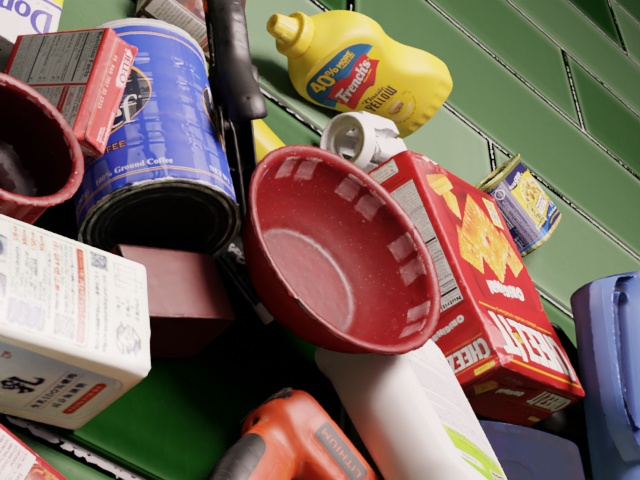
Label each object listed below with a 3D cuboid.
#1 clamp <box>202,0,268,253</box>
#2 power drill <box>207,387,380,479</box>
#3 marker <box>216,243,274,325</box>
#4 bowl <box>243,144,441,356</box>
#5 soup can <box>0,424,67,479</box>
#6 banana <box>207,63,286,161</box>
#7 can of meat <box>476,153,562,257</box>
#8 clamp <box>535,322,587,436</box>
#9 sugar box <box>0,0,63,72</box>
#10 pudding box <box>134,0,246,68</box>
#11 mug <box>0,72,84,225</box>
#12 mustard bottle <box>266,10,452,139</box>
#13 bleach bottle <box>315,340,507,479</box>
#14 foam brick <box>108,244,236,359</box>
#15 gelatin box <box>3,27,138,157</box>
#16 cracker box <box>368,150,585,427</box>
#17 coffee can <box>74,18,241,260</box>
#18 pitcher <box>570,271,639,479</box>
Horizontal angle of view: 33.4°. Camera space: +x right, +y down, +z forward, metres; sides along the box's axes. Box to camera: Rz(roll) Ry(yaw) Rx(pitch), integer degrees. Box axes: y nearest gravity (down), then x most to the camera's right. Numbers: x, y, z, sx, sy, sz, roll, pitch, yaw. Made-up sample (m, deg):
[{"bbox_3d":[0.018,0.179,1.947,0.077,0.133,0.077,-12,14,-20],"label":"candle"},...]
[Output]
[{"bbox_3d":[-0.063,-0.102,0.786,0.036,0.165,0.210,-5,48,-9],"label":"clamp"},{"bbox_3d":[-0.026,0.181,0.602,0.184,0.057,0.187,52,31,0],"label":"power drill"},{"bbox_3d":[-0.068,0.008,0.767,0.121,0.020,0.020,52,31,4],"label":"marker"},{"bbox_3d":[0.004,0.017,0.711,0.162,0.055,0.162,27,42,-28],"label":"bowl"},{"bbox_3d":[-0.171,0.108,0.487,0.102,0.069,0.068,43,32,-10],"label":"soup can"},{"bbox_3d":[-0.039,-0.071,0.870,0.198,0.037,0.069,48,32,-4],"label":"banana"},{"bbox_3d":[0.203,-0.033,1.117,0.084,0.058,0.102,52,32,-1],"label":"can of meat"},{"bbox_3d":[0.258,0.166,0.996,0.171,0.039,0.120,40,46,-14],"label":"clamp"},{"bbox_3d":[-0.227,-0.189,0.751,0.093,0.048,0.176,29,36,-31],"label":"sugar box"},{"bbox_3d":[-0.110,-0.207,0.922,0.090,0.039,0.113,34,35,-25],"label":"pudding box"},{"bbox_3d":[-0.199,-0.032,0.585,0.093,0.082,0.117,53,31,4],"label":"mug"},{"bbox_3d":[0.028,-0.161,0.992,0.191,0.096,0.058,23,41,-37],"label":"mustard bottle"},{"bbox_3d":[0.072,0.139,0.681,0.102,0.068,0.251,34,14,-26],"label":"bleach bottle"},{"bbox_3d":[-0.101,0.039,0.661,0.078,0.053,0.051,8,51,-48],"label":"foam brick"},{"bbox_3d":[-0.161,-0.091,0.659,0.030,0.089,0.073,33,67,-51],"label":"gelatin box"},{"bbox_3d":[0.128,0.042,0.911,0.164,0.072,0.214,23,39,-50],"label":"cracker box"},{"bbox_3d":[-0.114,-0.060,0.701,0.102,0.103,0.140,19,43,-40],"label":"coffee can"},{"bbox_3d":[0.283,0.152,0.909,0.149,0.145,0.243,5,66,-8],"label":"pitcher"}]
